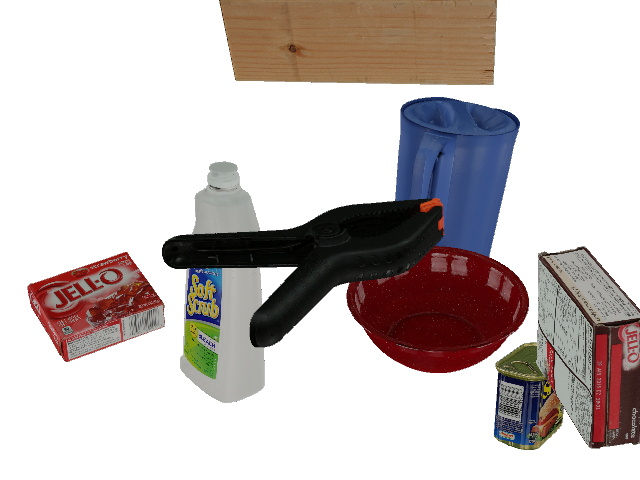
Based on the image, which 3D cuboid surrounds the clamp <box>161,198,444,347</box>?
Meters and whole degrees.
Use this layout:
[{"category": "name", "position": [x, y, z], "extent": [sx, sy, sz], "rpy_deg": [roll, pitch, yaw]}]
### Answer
[{"category": "clamp", "position": [-0.004, 0.006, 0.786], "extent": [0.209, 0.036, 0.165], "rpy_deg": [-21, 30, -30]}]

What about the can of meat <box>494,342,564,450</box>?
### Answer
[{"category": "can of meat", "position": [0.224, 0.165, 1.133], "extent": [0.058, 0.084, 0.101], "rpy_deg": [11, 17, 31]}]

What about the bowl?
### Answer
[{"category": "bowl", "position": [0.104, 0.070, 0.962], "extent": [0.162, 0.055, 0.162], "rpy_deg": [-1, 33, 1]}]

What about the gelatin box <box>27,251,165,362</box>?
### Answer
[{"category": "gelatin box", "position": [-0.180, 0.052, 0.858], "extent": [0.089, 0.030, 0.073], "rpy_deg": [-19, 44, -26]}]

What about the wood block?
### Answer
[{"category": "wood block", "position": [0.034, -0.184, 0.838], "extent": [0.206, 0.090, 0.091], "rpy_deg": [2, -37, 8]}]

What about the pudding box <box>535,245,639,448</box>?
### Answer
[{"category": "pudding box", "position": [0.174, 0.067, 0.695], "extent": [0.039, 0.090, 0.113], "rpy_deg": [-6, 24, -7]}]

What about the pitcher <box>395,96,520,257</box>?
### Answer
[{"category": "pitcher", "position": [0.141, -0.033, 1.227], "extent": [0.149, 0.243, 0.145], "rpy_deg": [-4, 26, -20]}]

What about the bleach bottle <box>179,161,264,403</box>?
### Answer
[{"category": "bleach bottle", "position": [-0.102, 0.038, 1.093], "extent": [0.067, 0.251, 0.103], "rpy_deg": [-18, 33, -33]}]
